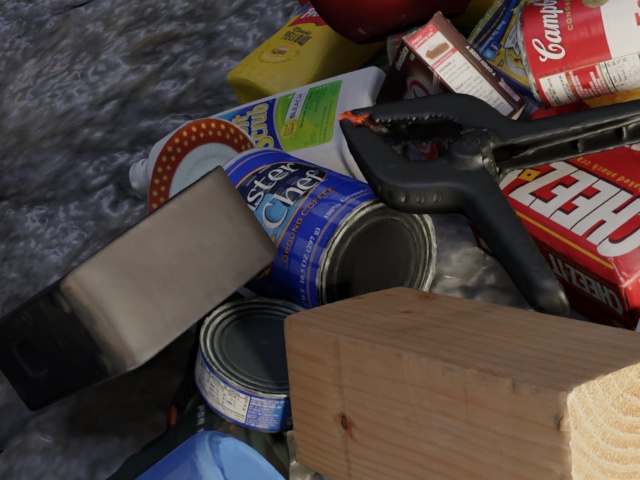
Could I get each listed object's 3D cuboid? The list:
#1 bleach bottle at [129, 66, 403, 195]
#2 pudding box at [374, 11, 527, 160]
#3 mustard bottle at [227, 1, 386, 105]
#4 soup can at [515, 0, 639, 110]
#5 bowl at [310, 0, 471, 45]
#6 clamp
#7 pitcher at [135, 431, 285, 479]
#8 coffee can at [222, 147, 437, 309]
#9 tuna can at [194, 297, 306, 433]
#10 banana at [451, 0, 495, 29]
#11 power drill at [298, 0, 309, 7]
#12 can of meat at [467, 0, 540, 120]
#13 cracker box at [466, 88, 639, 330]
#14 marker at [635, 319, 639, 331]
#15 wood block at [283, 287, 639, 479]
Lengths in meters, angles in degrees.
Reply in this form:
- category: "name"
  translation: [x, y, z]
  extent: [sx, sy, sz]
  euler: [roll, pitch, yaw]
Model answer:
- category: "bleach bottle"
  translation: [-0.056, -0.067, 0.878]
  extent: [0.251, 0.068, 0.102]
  euler: [-11, 51, 31]
- category: "pudding box"
  translation: [0.088, -0.095, 0.743]
  extent: [0.039, 0.113, 0.090]
  euler: [-41, 83, -17]
- category: "mustard bottle"
  translation: [0.011, -0.185, 0.965]
  extent: [0.191, 0.058, 0.096]
  euler: [-45, 40, -17]
- category: "soup can"
  translation: [0.179, -0.125, 0.655]
  extent: [0.102, 0.068, 0.068]
  euler: [-12, 41, 25]
- category: "bowl"
  translation: [0.066, -0.198, 0.866]
  extent: [0.162, 0.055, 0.162]
  euler: [-16, 5, 1]
- category: "clamp"
  translation: [0.104, -0.051, 0.637]
  extent: [0.210, 0.036, 0.164]
  euler: [27, 61, 40]
- category: "pitcher"
  translation: [-0.104, 0.214, 0.511]
  extent: [0.243, 0.149, 0.145]
  euler: [-41, 14, 5]
- category: "coffee can"
  translation: [-0.005, 0.001, 0.731]
  extent: [0.102, 0.102, 0.141]
  euler: [-46, 40, -18]
- category: "tuna can"
  translation: [-0.032, 0.074, 0.640]
  extent: [0.086, 0.034, 0.086]
  euler: [9, 35, -7]
- category: "banana"
  translation: [0.132, -0.216, 0.917]
  extent: [0.037, 0.070, 0.198]
  euler: [-2, 26, -39]
- category: "power drill"
  translation: [0.052, -0.300, 1.066]
  extent: [0.188, 0.057, 0.184]
  euler: [-27, 38, 6]
- category: "can of meat"
  translation: [0.152, -0.132, 0.776]
  extent: [0.084, 0.057, 0.102]
  euler: [34, 66, 9]
- category: "cracker box"
  translation: [0.213, -0.053, 0.666]
  extent: [0.213, 0.072, 0.164]
  euler: [-40, 37, -10]
- category: "marker"
  translation: [0.158, 0.093, 0.560]
  extent: [0.020, 0.020, 0.121]
  euler: [11, 67, 42]
- category: "wood block"
  translation: [0.077, 0.086, 0.534]
  extent: [0.090, 0.091, 0.206]
  euler: [-12, 12, -34]
